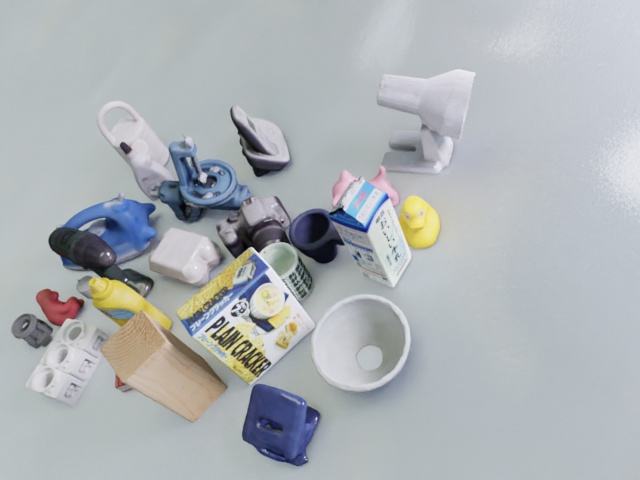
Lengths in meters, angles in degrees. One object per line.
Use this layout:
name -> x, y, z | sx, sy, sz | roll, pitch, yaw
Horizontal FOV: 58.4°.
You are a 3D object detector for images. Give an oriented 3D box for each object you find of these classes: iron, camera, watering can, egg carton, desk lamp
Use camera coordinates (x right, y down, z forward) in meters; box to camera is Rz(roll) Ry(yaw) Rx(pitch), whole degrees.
iron -> -0.496, -0.019, 1.265 | 0.258, 0.142, 0.118 | -22, 52, 6
camera -> -0.123, -0.009, 1.133 | 0.143, 0.101, 0.136 | -29, 51, 1
watering can -> -0.450, -0.248, 1.372 | 0.172, 0.195, 0.101 | 19, 66, 32
egg carton -> -0.279, 0.035, 1.186 | 0.149, 0.070, 0.107 | 13, 63, 29
desk lamp -> 0.198, -0.225, 1.080 | 0.202, 0.214, 0.118 | 6, 59, 25

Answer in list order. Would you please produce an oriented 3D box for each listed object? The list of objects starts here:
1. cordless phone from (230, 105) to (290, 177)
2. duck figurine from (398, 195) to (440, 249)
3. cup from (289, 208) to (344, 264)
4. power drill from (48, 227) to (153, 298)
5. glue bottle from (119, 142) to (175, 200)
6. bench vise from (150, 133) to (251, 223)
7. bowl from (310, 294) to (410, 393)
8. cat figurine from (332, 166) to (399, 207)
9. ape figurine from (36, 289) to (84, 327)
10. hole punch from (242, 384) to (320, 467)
cordless phone -> -0.145, -0.244, 1.251 | 0.094, 0.185, 0.147 | -25, 51, 4
duck figurine -> 0.174, -0.046, 1.047 | 0.077, 0.086, 0.104 | -13, 53, 13
cup -> 0.010, 0.004, 1.073 | 0.117, 0.095, 0.092 | 13, 63, 29
power drill -> -0.433, 0.050, 1.149 | 0.228, 0.209, 0.076 | 18, 66, 31
glue bottle -> -0.401, -0.164, 1.307 | 0.078, 0.174, 0.037 | -23, 51, 6
bench vise -> -0.275, -0.119, 1.195 | 0.207, 0.220, 0.121 | -21, 52, 8
bowl -> 0.072, 0.178, 0.939 | 0.167, 0.075, 0.167 | -11, 54, 15
cat figurine -> 0.078, -0.095, 1.100 | 0.128, 0.118, 0.067 | -31, 51, 0
ape figurine -> -0.562, 0.136, 1.216 | 0.077, 0.092, 0.076 | 14, 63, 29
hole punch -> -0.066, 0.292, 0.906 | 0.108, 0.091, 0.101 | 11, 62, 28
